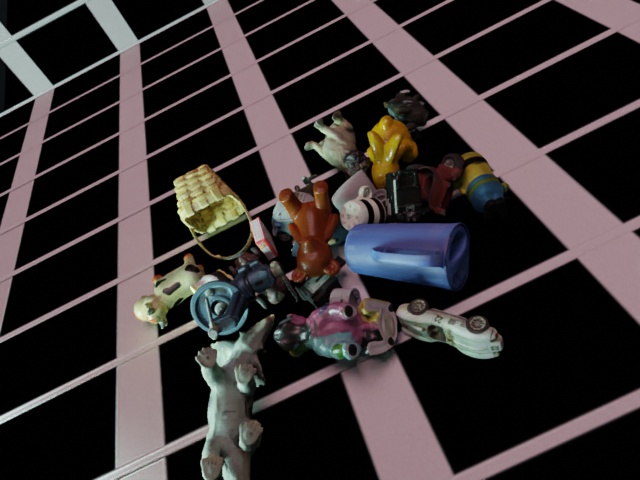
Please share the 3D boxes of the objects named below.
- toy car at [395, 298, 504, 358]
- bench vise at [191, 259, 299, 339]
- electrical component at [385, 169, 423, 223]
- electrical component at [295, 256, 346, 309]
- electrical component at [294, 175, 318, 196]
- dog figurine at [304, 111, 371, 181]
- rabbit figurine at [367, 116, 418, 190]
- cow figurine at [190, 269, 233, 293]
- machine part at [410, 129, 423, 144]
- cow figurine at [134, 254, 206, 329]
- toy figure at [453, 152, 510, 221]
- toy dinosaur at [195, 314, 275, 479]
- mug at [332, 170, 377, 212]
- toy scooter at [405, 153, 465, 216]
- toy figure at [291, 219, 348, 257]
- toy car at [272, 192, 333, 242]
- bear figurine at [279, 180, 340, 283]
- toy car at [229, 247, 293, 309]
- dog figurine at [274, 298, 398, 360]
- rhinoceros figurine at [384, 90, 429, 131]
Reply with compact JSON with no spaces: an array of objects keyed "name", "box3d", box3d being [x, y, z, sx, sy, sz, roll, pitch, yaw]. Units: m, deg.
[{"name":"toy car","box3d":[0.233,0.162,0.977,0.202,0.073,0.056,14,54,37]},{"name":"bench vise","box3d":[-0.172,0.127,1.091,0.224,0.128,0.241,-17,15,6]},{"name":"electrical component","box3d":[0.180,-0.095,1.175,0.058,0.114,0.134,-2,4,-4]},{"name":"electrical component","box3d":[0.011,0.091,1.180,0.119,0.047,0.075,-45,45,-17]},{"name":"electrical component","box3d":[-0.031,-0.127,1.411,0.078,0.045,0.102,-19,43,9]},{"name":"dog figurine","box3d":[0.080,-0.239,1.444,0.191,0.121,0.172,41,50,18]},{"name":"rabbit figurine","box3d":[0.169,-0.201,1.288,0.122,0.162,0.173,7,64,12]},{"name":"cow figurine","box3d":[-0.223,0.133,1.256,0.098,0.068,0.168,-41,45,-20]},{"name":"machine part","box3d":[0.201,-0.259,1.419,0.139,0.039,0.084,-11,41,20]},{"name":"cow figurine","box3d":[-0.367,0.133,1.320,0.195,0.085,0.127,-34,37,-6]},{"name":"toy figure","box3d":[0.352,-0.120,1.168,0.082,0.089,0.180,10,34,-19]},{"name":"toy dinosaur","box3d":[-0.157,0.328,0.985,0.131,0.192,0.405,-1,63,2]},{"name":"mug","box3d":[0.080,-0.116,1.320,0.107,0.080,0.110,-35,31,5]},{"name":"toy scooter","box3d":[0.248,-0.112,1.212,0.184,0.075,0.135,-12,67,56]},{"name":"toy figure","box3d":[-0.002,-0.003,1.274,0.154,0.057,0.064,-22,4,10]},{"name":"toy car","box3d":[-0.057,-0.068,1.328,0.162,0.102,0.109,-6,49,26]},{"name":"bear figurine","box3d":[-0.022,-0.014,1.166,0.120,0.131,0.196,-11,44,13]},{"name":"toy car","box3d":[-0.146,0.082,1.269,0.089,0.053,0.202,-42,46,-9]},{"name":"dog figurine","box3d":[0.020,0.178,1.054,0.219,0.191,0.108,-16,78,49]},{"name":"rhinoceros figurine","box3d":[0.231,-0.350,1.433,0.112,0.073,0.190,-21,28,1]}]
